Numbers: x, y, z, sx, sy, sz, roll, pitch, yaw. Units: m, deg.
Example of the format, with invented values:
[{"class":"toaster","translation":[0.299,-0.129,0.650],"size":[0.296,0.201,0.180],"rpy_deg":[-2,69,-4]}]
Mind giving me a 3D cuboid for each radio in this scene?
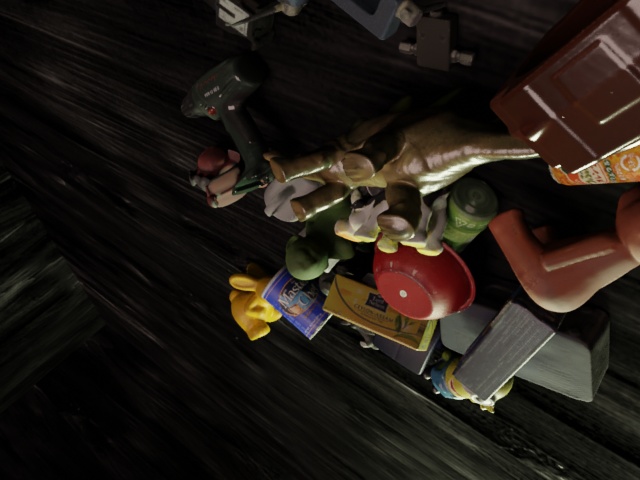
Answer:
[{"class":"radio","translation":[0.288,0.131,0.779],"size":[0.230,0.073,0.130],"rpy_deg":[16,138,38]}]

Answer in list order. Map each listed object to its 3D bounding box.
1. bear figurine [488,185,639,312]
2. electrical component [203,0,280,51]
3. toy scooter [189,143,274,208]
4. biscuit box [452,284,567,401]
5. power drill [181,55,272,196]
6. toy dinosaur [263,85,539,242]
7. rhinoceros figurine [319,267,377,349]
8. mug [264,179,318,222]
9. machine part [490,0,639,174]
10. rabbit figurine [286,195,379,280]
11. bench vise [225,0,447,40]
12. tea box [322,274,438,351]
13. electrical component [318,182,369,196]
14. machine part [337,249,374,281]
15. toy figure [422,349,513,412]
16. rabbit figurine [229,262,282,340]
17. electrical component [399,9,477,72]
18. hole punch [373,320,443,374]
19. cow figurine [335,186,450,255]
[{"class":"bear figurine","translation":[0.303,-0.008,0.571],"size":[0.196,0.120,0.132],"rpy_deg":[-42,47,35]},{"class":"electrical component","translation":[-0.117,-0.325,0.741],"size":[0.119,0.048,0.074],"rpy_deg":[38,149,13]},{"class":"toy scooter","translation":[-0.180,-0.114,0.990],"size":[0.184,0.135,0.075],"rpy_deg":[21,143,37]},{"class":"biscuit box","translation":[0.244,0.135,0.707],"size":[0.063,0.059,0.202],"rpy_deg":[36,142,16]},{"class":"power drill","translation":[-0.144,-0.183,0.890],"size":[0.232,0.086,0.207],"rpy_deg":[-23,84,52]},{"class":"toy dinosaur","translation":[0.104,-0.098,0.596],"size":[0.472,0.198,0.104],"rpy_deg":[11,135,44]},{"class":"rhinoceros figurine","translation":[0.068,0.133,1.048],"size":[0.190,0.073,0.112],"rpy_deg":[49,148,-7]},{"class":"mug","translation":[-0.044,-0.085,0.896],"size":[0.081,0.109,0.107],"rpy_deg":[52,138,6]},{"class":"machine part","translation":[0.234,-0.150,0.373],"size":[0.087,0.201,0.201],"rpy_deg":[43,150,-3]},{"class":"rabbit figurine","translation":[-0.002,-0.003,0.871],"size":[0.121,0.170,0.159],"rpy_deg":[47,149,-3]},{"class":"bench vise","translation":[0.009,-0.287,0.563],"size":[0.241,0.129,0.223],"rpy_deg":[47,149,12]},{"class":"tea box","translation":[0.102,0.120,0.886],"size":[0.170,0.068,0.098],"rpy_deg":[21,177,24]},{"class":"electrical component","translation":[0.034,-0.098,0.807],"size":[0.045,0.078,0.102],"rpy_deg":[90,163,-82]},{"class":"machine part","translation":[0.106,0.050,0.910],"size":[0.139,0.084,0.039],"rpy_deg":[17,115,26]},{"class":"toy figure","translation":[0.255,0.236,0.940],"size":[0.082,0.089,0.180],"rpy_deg":[34,161,-11]},{"class":"rabbit figurine","translation":[-0.135,0.130,1.284],"size":[0.162,0.122,0.173],"rpy_deg":[55,136,2]},{"class":"electrical component","translation":[0.129,-0.222,0.592],"size":[0.094,0.021,0.063],"rpy_deg":[25,144,31]},{"class":"hole punch","translation":[0.162,0.160,0.955],"size":[0.142,0.092,0.115],"rpy_deg":[33,144,27]},{"class":"cow figurine","translation":[0.089,-0.036,0.701],"size":[0.068,0.098,0.168],"rpy_deg":[23,170,-42]}]
